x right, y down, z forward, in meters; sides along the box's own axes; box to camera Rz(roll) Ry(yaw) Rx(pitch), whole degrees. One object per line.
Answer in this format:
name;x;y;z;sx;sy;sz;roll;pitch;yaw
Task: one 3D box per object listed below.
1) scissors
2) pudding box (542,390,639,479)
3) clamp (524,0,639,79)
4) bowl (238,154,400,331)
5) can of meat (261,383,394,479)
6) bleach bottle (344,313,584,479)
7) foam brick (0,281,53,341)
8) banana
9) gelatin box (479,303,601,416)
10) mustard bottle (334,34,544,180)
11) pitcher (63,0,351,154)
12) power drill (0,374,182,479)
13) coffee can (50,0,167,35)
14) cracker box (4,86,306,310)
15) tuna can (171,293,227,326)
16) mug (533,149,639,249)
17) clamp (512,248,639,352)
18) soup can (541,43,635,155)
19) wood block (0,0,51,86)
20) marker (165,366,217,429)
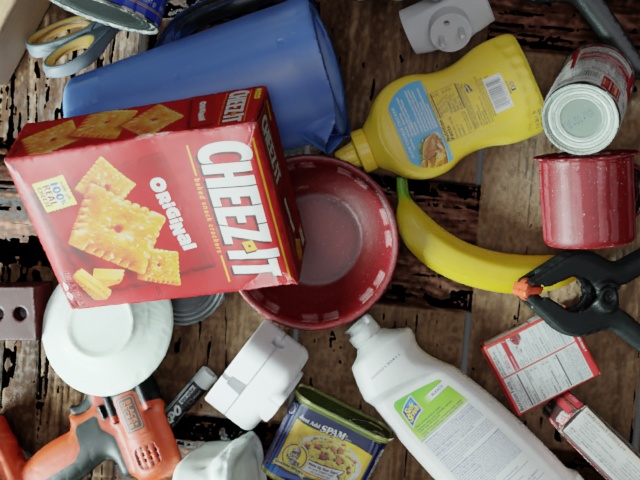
scissors;-0.178;-0.199;0.986;0.202;0.096;0.016;-16;133;6
pudding box;0.259;0.190;0.969;0.113;0.090;0.039;43;94;0
clamp;0.240;-0.262;0.972;0.210;0.036;0.164;26;94;2
bowl;-0.007;0.001;0.993;0.162;0.055;0.162;0;93;4
can of meat;0.006;0.196;1.003;0.102;0.057;0.084;26;96;2
bleach bottle;0.123;0.164;0.989;0.102;0.068;0.251;-42;87;-3
foam brick;-0.299;0.067;1.017;0.078;0.051;0.053;-1;93;3
banana;0.148;0.011;0.992;0.198;0.037;0.069;25;95;2
gelatin box;0.205;0.111;0.998;0.089;0.030;0.073;-28;92;4
mustard bottle;0.104;-0.109;0.978;0.191;0.058;0.096;-23;92;4
pitcher;-0.102;-0.135;0.964;0.243;0.149;0.145;-15;112;8
power drill;-0.240;0.167;1.010;0.188;0.057;0.184;-25;77;8
coffee can;-0.168;-0.262;0.920;0.103;0.103;0.140;16;88;2
cracker box;-0.133;-0.030;0.903;0.214;0.072;0.164;-7;125;11
tuna can;-0.129;0.037;1.013;0.086;0.033;0.086;0;93;4
mug;0.250;-0.039;0.965;0.117;0.093;0.081;-9;99;-32
clamp;0.261;0.041;0.970;0.171;0.039;0.120;14;83;-17
soup can;0.236;-0.125;0.937;0.069;0.102;0.068;11;121;18
wood block;-0.292;-0.255;0.980;0.090;0.091;0.206;30;95;2
marker;-0.145;0.172;1.029;0.020;0.020;0.121;41;95;1
